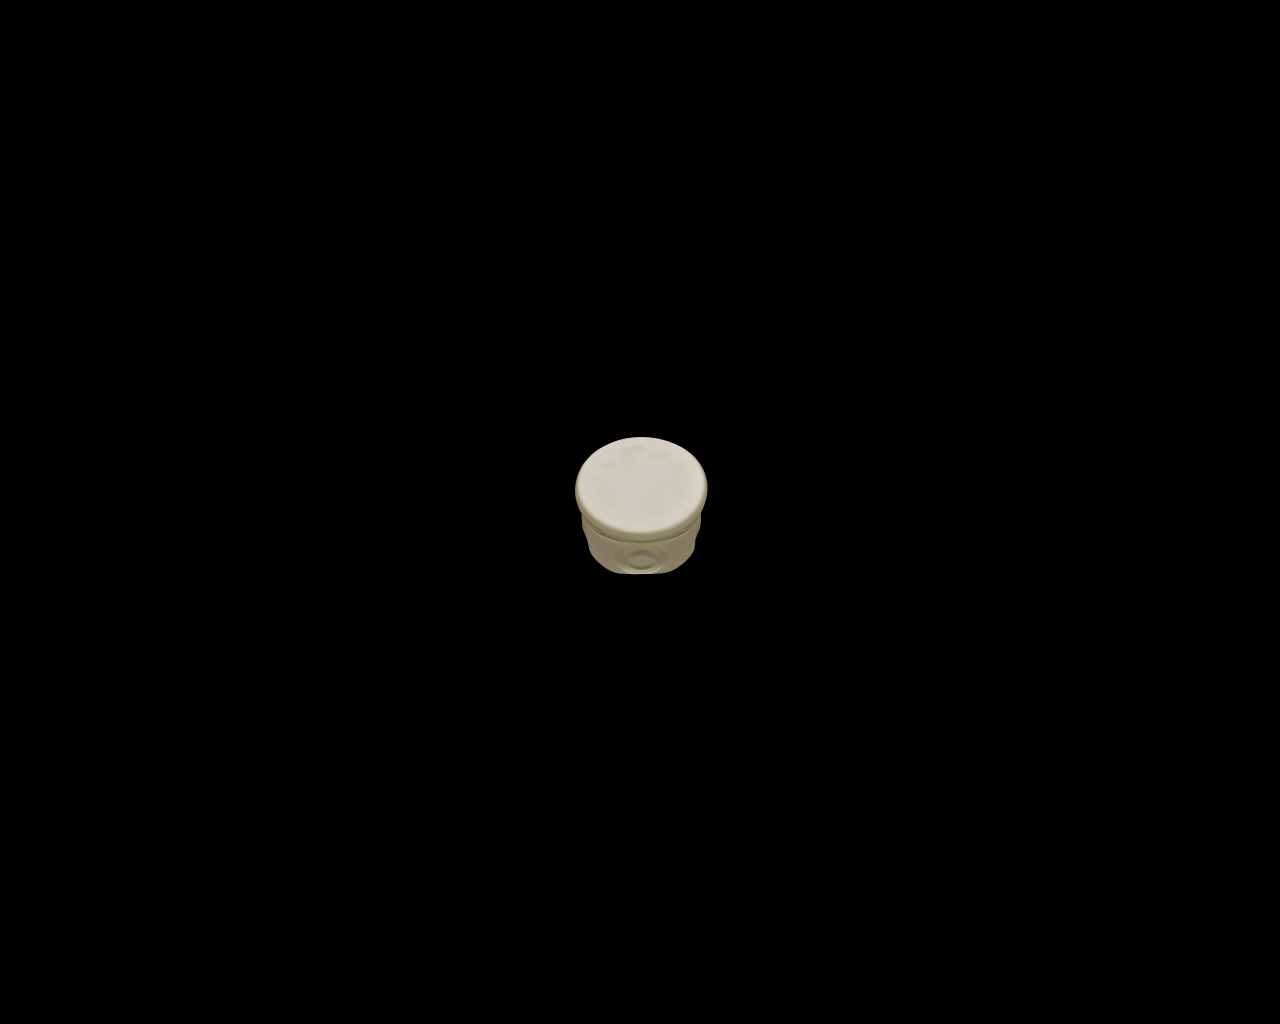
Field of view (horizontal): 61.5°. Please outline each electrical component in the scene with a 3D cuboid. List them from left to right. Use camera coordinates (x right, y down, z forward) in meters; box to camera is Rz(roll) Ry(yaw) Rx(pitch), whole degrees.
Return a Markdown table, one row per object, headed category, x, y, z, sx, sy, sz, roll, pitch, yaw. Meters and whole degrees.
| category | x | y | z | sx | sy | sz | roll | pitch | yaw |
| --- | --- | --- | --- | --- | --- | --- | --- | --- | --- |
| electrical component | 0.001 | -0.003 | 0.650 | 0.080 | 0.080 | 0.050 | 0 | -39 | 0 |
